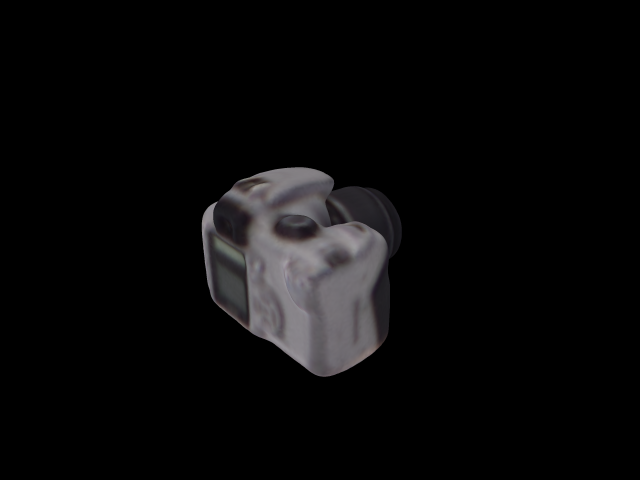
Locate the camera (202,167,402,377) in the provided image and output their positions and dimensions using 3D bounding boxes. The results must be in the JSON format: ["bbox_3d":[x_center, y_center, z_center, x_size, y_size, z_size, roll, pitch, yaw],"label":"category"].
[{"bbox_3d":[0.004,0.001,0.400,0.137,0.101,0.142,-20,31,-36],"label":"camera"}]
